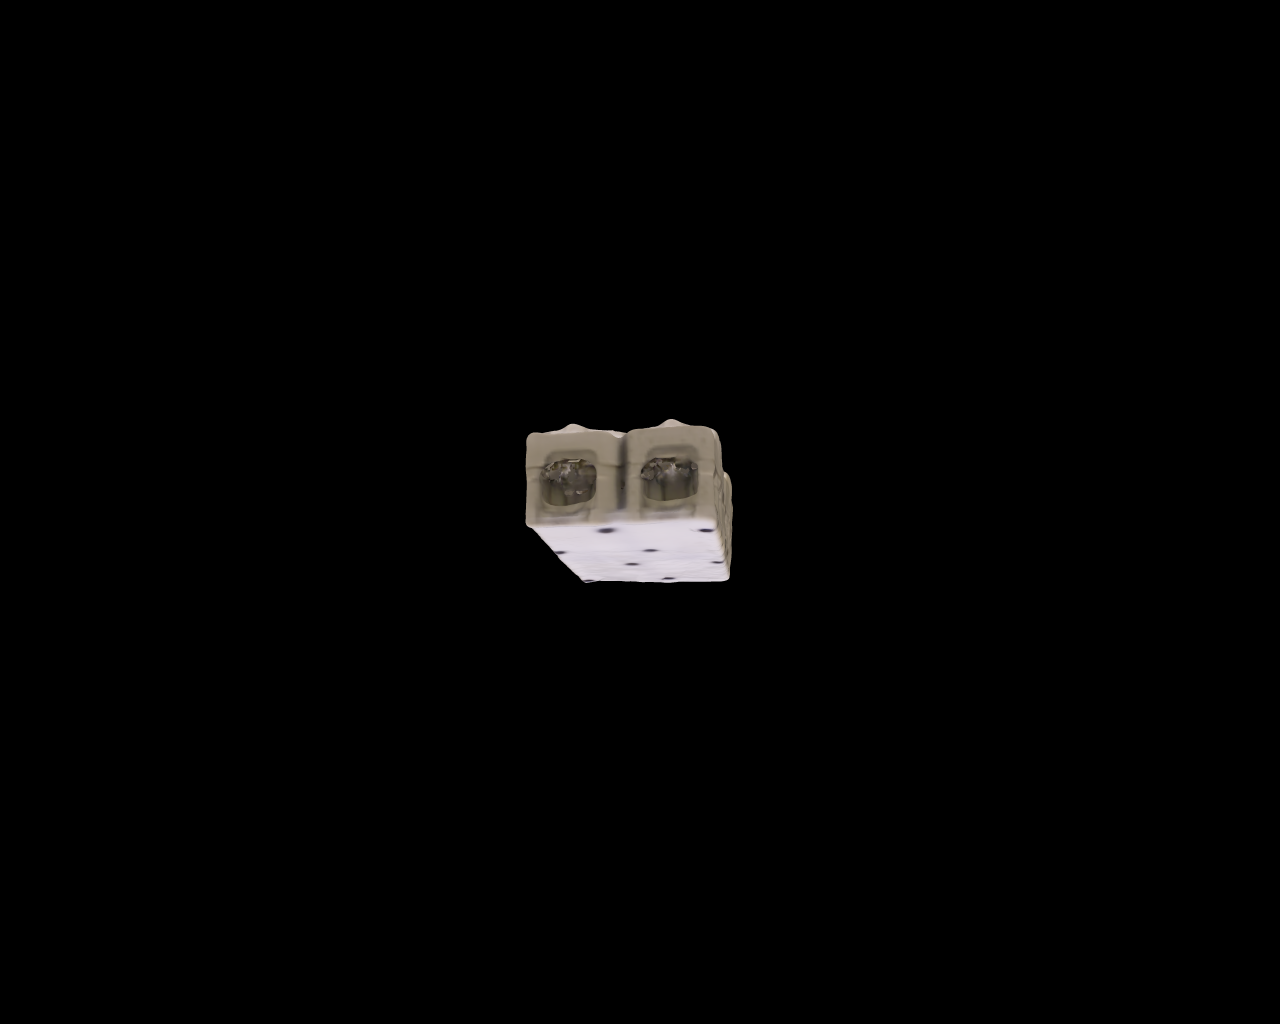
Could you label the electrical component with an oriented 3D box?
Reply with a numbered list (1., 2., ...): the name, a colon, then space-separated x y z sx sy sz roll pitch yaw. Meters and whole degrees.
1. electrical component: 0.001 -0.003 0.650 0.105 0.060 0.186 -2 -13 7
